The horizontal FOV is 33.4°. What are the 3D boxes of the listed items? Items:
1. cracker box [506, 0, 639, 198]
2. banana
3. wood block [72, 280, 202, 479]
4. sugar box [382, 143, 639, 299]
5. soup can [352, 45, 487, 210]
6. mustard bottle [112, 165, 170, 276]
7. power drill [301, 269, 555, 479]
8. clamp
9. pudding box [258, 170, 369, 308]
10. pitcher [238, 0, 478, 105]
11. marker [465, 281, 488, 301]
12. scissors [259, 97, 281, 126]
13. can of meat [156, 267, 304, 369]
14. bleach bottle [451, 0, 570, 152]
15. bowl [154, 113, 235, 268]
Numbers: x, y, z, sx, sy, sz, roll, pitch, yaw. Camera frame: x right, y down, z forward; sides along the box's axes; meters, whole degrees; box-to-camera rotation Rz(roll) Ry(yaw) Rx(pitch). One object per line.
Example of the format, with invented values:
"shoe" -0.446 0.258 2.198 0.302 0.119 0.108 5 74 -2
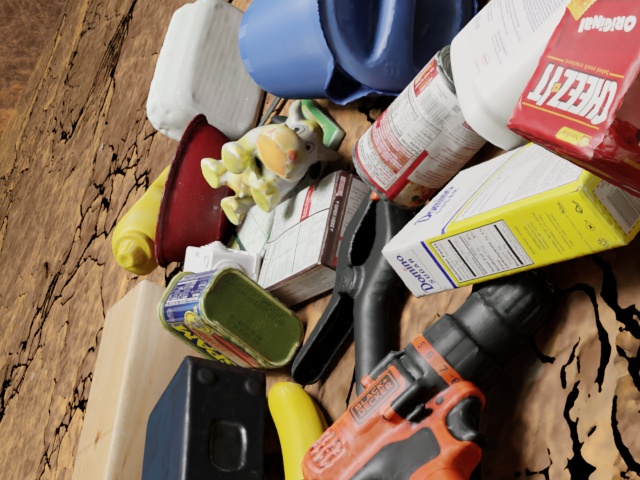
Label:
"cracker box" 0.197 -0.101 0.414 0.214 0.164 0.072 -64 23 8
"banana" -0.015 0.165 0.770 0.070 0.037 0.198 -51 29 33
"wood block" -0.166 0.157 1.022 0.091 0.090 0.206 -37 38 46
"sugar box" 0.120 -0.021 0.605 0.093 0.048 0.177 -43 9 -30
"soup can" 0.078 -0.078 0.748 0.102 0.068 0.068 -47 32 37
"mustard bottle" -0.178 -0.015 1.142 0.191 0.058 0.096 -66 2 -67
"power drill" 0.086 0.114 0.563 0.184 0.057 0.188 -46 30 5
"clamp" 0.027 0.040 0.789 0.120 0.039 0.171 -7 65 54
"pudding box" -0.006 0.001 0.887 0.114 0.039 0.090 -29 44 56
"pitcher" 0.023 -0.187 0.893 0.243 0.149 0.145 -171 68 -68
"marker" 0.088 0.065 0.669 0.121 0.020 0.020 -66 25 4
"scissors" -0.020 -0.195 1.105 0.202 0.016 0.096 -46 31 38
"can of meat" -0.074 0.067 0.893 0.084 0.102 0.057 -12 43 58
"bleach bottle" 0.181 -0.164 0.620 0.251 0.068 0.102 -45 34 36
"bowl" -0.114 -0.043 1.078 0.162 0.055 0.162 15 -91 -85
